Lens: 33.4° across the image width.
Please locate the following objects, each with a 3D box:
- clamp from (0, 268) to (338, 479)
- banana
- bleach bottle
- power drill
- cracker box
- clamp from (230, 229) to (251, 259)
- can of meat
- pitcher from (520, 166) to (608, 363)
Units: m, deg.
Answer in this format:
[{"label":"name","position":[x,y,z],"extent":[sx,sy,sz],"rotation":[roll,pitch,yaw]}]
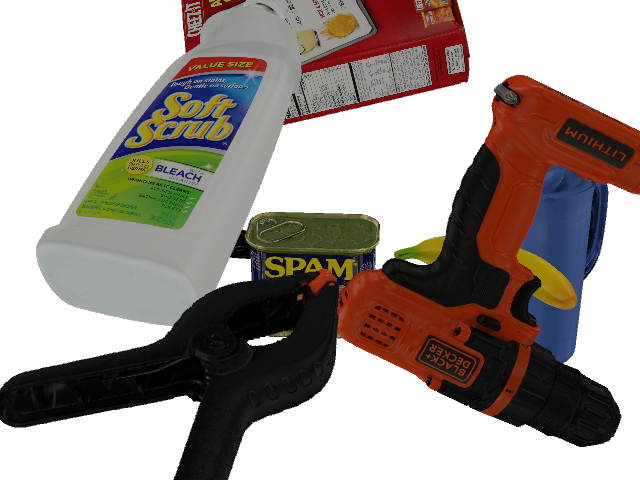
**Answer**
[{"label":"clamp","position":[-0.044,0.067,0.480],"extent":[0.171,0.039,0.120],"rotation":[-27,50,-31]},{"label":"banana","position":[0.173,0.028,1.059],"extent":[0.198,0.037,0.069],"rotation":[14,40,35]},{"label":"bleach bottle","position":[-0.079,-0.068,0.671],"extent":[0.103,0.250,0.068],"rotation":[10,-37,13]},{"label":"power drill","position":[0.125,0.015,0.612],"extent":[0.184,0.188,0.057],"rotation":[25,13,-9]},{"label":"cracker box","position":[0.000,-0.180,0.862],"extent":[0.214,0.164,0.072],"rotation":[-13,-35,5]},{"label":"clamp","position":[-0.110,0.008,1.029],"extent":[0.210,0.036,0.164],"rotation":[14,23,42]},{"label":"can of meat","position":[-0.006,0.028,0.834],"extent":[0.102,0.084,0.057],"rotation":[2,29,4]},{"label":"pitcher","position":[0.273,0.028,1.316],"extent":[0.149,0.243,0.144],"rotation":[3,24,14]}]
